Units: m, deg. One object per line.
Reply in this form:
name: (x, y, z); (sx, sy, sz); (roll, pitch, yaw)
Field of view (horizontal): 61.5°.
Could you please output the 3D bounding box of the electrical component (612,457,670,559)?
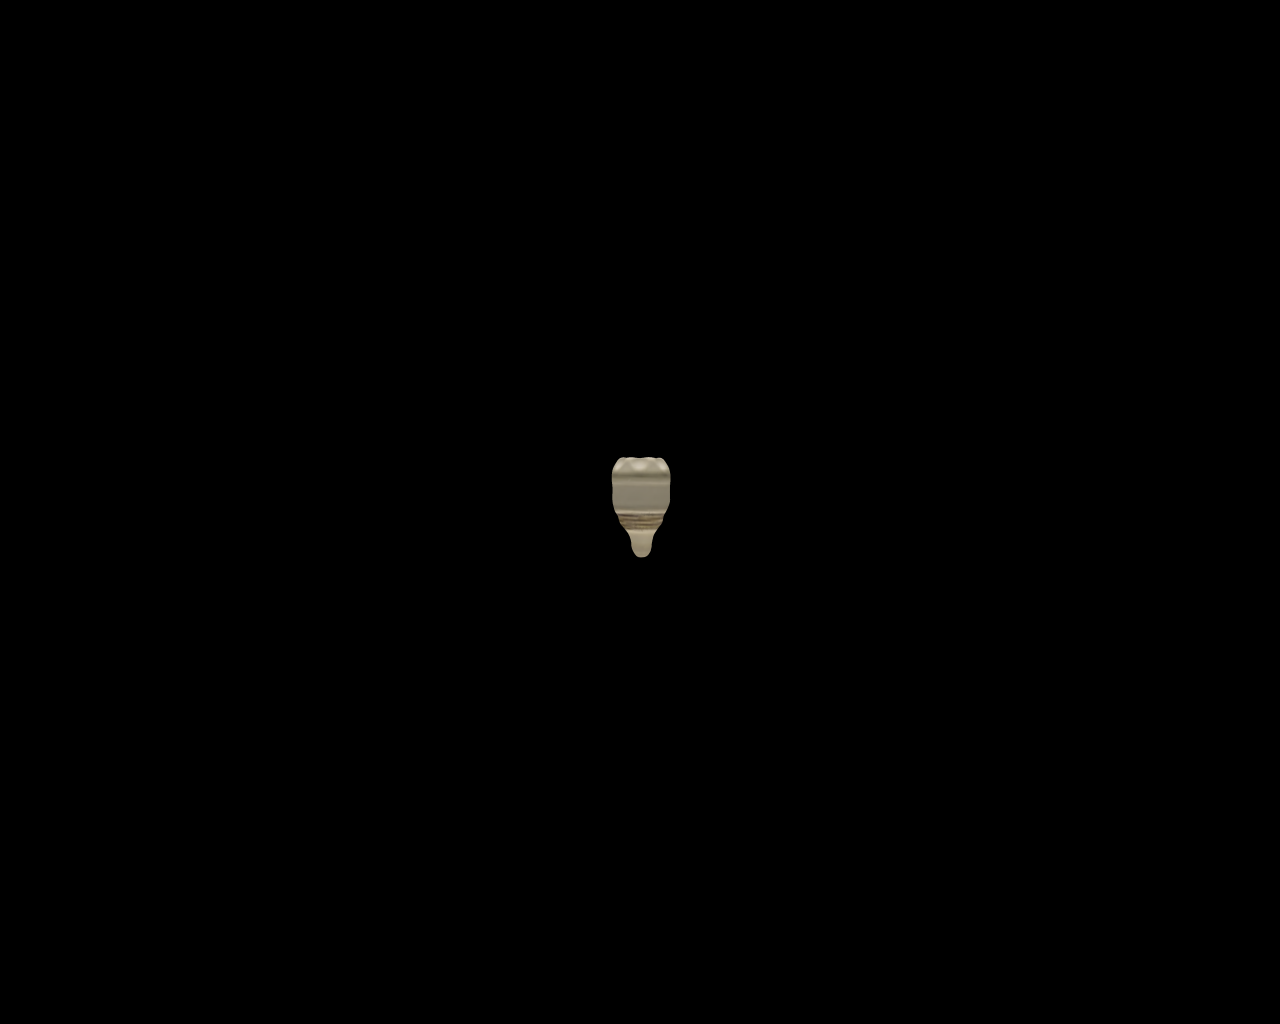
electrical component: (0.001, -0.003, 0.650); (0.035, 0.061, 0.035); (0, 2, 0)
